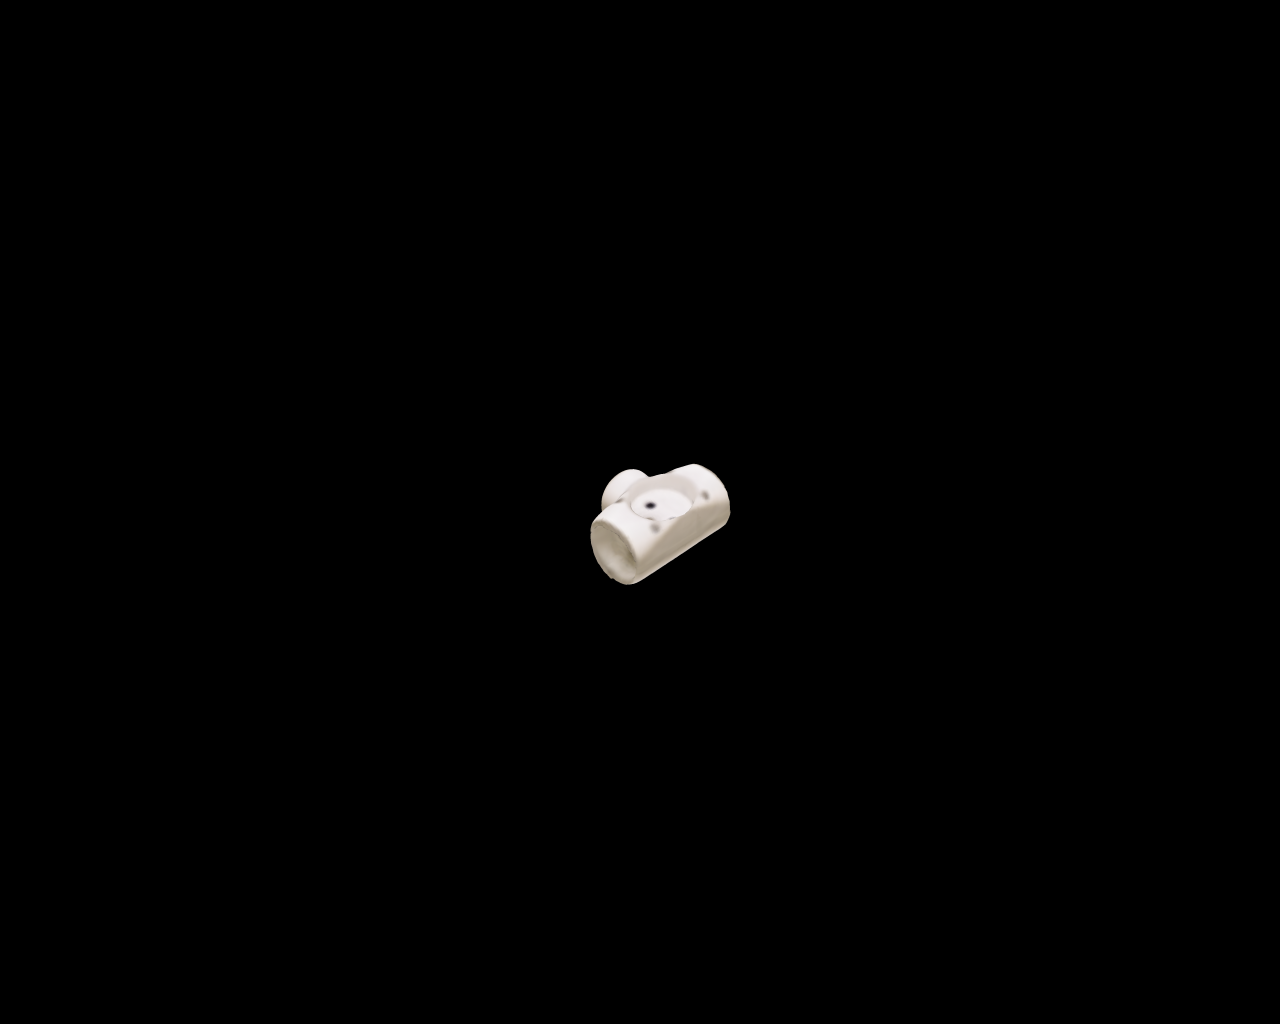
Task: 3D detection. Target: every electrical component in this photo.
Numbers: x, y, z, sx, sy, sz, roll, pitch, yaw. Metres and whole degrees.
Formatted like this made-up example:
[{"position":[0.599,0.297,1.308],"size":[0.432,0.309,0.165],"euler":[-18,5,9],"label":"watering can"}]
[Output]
[{"position":[0.001,-0.003,0.650],"size":[0.077,0.044,0.079],"euler":[-31,51,-30],"label":"electrical component"}]
